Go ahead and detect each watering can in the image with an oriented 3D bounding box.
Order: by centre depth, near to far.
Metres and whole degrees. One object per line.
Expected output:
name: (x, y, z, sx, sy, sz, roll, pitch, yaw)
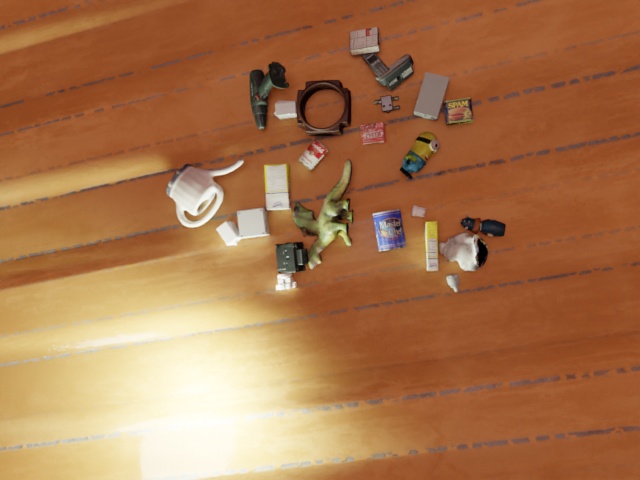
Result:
watering can: (-0.461, -0.221, 2.014, 0.225, 0.104, 0.346, 36, 95, 11)

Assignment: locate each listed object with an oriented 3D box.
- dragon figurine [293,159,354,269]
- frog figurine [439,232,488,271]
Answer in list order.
dragon figurine: (0.006, -0.097, 1.930, 0.242, 0.122, 0.411, 1, 87, 19)
frog figurine: (0.511, 0.043, 1.841, 0.158, 0.124, 0.137, -8, 97, 46)
